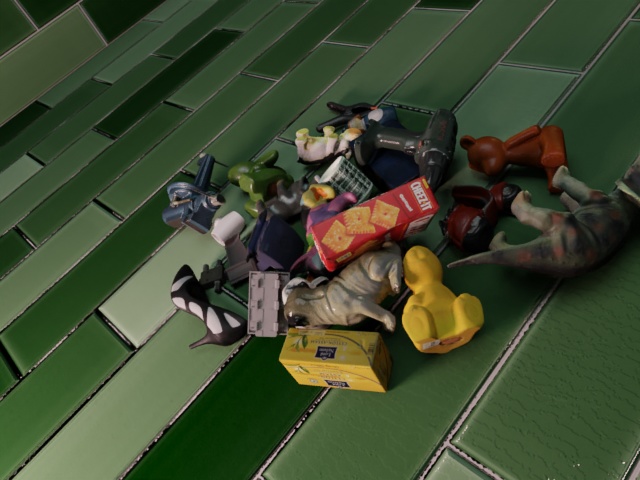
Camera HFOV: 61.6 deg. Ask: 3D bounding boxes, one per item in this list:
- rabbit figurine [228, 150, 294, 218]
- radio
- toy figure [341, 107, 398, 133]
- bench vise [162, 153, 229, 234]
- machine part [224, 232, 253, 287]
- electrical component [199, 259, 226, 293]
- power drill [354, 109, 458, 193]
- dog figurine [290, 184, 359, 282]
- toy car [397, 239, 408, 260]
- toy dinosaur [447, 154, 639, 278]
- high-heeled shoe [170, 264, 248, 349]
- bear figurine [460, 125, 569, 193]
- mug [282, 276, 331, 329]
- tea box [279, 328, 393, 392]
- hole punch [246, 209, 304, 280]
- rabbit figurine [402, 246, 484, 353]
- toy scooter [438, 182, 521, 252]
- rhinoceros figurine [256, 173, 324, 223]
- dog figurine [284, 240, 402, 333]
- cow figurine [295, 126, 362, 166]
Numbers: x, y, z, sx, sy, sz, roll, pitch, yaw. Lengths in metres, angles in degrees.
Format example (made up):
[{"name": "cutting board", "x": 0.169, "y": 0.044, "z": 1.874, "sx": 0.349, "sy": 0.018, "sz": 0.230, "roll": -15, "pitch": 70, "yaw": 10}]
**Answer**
[{"name": "rabbit figurine", "x": -0.158, "y": -0.160, "z": 1.344, "sx": 0.159, "sy": 0.121, "sz": 0.170, "roll": -39, "pitch": 46, "yaw": -21}, {"name": "radio", "x": 0.174, "y": -0.179, "z": 1.227, "sx": 0.131, "sy": 0.073, "sz": 0.230, "roll": -31, "pitch": 45, "yaw": -4}, {"name": "toy figure", "x": 0.122, "y": -0.297, "z": 1.375, "sx": 0.155, "sy": 0.057, "sz": 0.064, "roll": -16, "pitch": 33, "yaw": 15}, {"name": "bench vise", "x": -0.311, "y": -0.130, "z": 1.374, "sx": 0.224, "sy": 0.128, "sz": 0.240, "roll": -24, "pitch": 47, "yaw": 49}, {"name": "machine part", "x": -0.188, "y": 0.044, "z": 1.230, "sx": 0.084, "sy": 0.039, "sz": 0.139, "roll": -30, "pitch": 44, "yaw": 6}, {"name": "electrical component", "x": -0.247, "y": 0.087, "z": 1.231, "sx": 0.063, "sy": 0.021, "sz": 0.094, "roll": -19, "pitch": 45, "yaw": 11}, {"name": "power drill", "x": 0.179, "y": -0.190, "z": 1.126, "sx": 0.208, "sy": 0.085, "sz": 0.232, "roll": 6, "pitch": 52, "yaw": 34}, {"name": "dog figurine", "x": -0.002, "y": -0.003, "z": 1.131, "sx": 0.192, "sy": 0.108, "sz": 0.219, "roll": 18, "pitch": 63, "yaw": 37}, {"name": "toy car", "x": 0.139, "y": -0.002, "z": 1.091, "sx": 0.074, "sy": 0.056, "sz": 0.202, "roll": -8, "pitch": 48, "yaw": 13}, {"name": "toy dinosaur", "x": 0.422, "y": -0.011, "z": 0.880, "sx": 0.405, "sy": 0.131, "sz": 0.192, "roll": -36, "pitch": 46, "yaw": -12}, {"name": "high-heeled shoe", "x": -0.231, "y": 0.122, "z": 1.141, "sx": 0.145, "sy": 0.086, "sz": 0.249, "roll": -28, "pitch": 53, "yaw": 10}, {"name": "bear figurine", "x": 0.384, "y": -0.160, "z": 1.068, "sx": 0.196, "sy": 0.120, "sz": 0.132, "roll": -8, "pitch": 51, "yaw": 24}, {"name": "mug", "x": -0.018, "y": 0.114, "z": 1.025, "sx": 0.109, "sy": 0.107, "sz": 0.081, "roll": -44, "pitch": 46, "yaw": -13}, {"name": "tea box", "x": 0.029, "y": 0.205, "z": 0.922, "sx": 0.170, "sy": 0.098, "sz": 0.068, "roll": -4, "pitch": 49, "yaw": 26}, {"name": "hole punch", "x": -0.096, "y": 0.017, "z": 1.157, "sx": 0.092, "sy": 0.115, "sz": 0.142, "roll": 4, "pitch": 52, "yaw": 20}, {"name": "rabbit figurine", "x": 0.193, "y": 0.094, "z": 0.899, "sx": 0.122, "sy": 0.162, "sz": 0.173, "roll": -22, "pitch": 65, "yaw": 9}, {"name": "toy scooter", "x": 0.293, "y": -0.056, "z": 1.048, "sx": 0.135, "sy": 0.075, "sz": 0.184, "roll": 25, "pitch": 61, "yaw": 40}, {"name": "rhinoceros figurine", "x": -0.060, "y": -0.092, "z": 1.265, "sx": 0.190, "sy": 0.073, "sz": 0.112, "roll": -38, "pitch": 42, "yaw": -10}, {"name": "dog figurine", "x": 0.040, "y": 0.076, "z": 0.933, "sx": 0.191, "sy": 0.121, "sz": 0.172, "roll": 10, "pitch": 72, "yaw": 3}, {"name": "cow figurine", "x": 0.023, "y": -0.231, "z": 1.351, "sx": 0.167, "sy": 0.098, "sz": 0.068, "roll": -5, "pitch": 39, "yaw": -2}]
